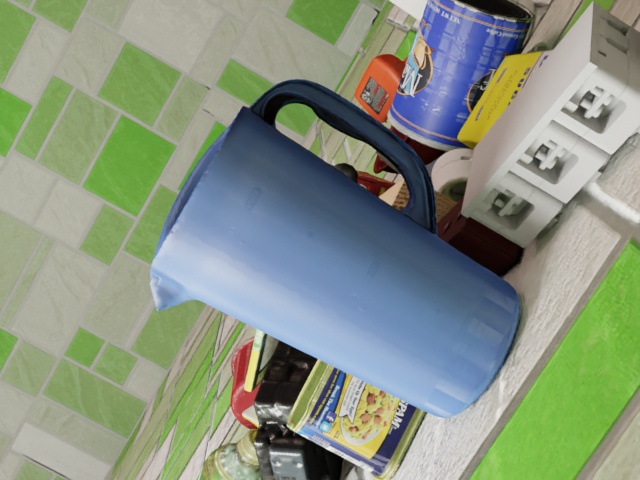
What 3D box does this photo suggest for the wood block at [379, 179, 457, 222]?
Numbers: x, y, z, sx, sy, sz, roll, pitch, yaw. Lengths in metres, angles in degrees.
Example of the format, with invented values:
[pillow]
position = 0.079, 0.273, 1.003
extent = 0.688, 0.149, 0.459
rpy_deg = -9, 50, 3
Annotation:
[wood block]
position = 0.063, 0.025, 0.966
extent = 0.090, 0.090, 0.206
rpy_deg = -63, 8, -18

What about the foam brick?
[foam brick]
position = 0.120, 0.002, 0.829
extent = 0.078, 0.051, 0.053
rpy_deg = -50, 12, 52

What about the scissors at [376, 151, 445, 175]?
[scissors]
position = 0.111, -0.081, 1.117
extent = 0.096, 0.016, 0.202
rpy_deg = -49, 28, 19

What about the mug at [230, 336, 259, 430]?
[mug]
position = -0.060, 0.179, 1.237
extent = 0.081, 0.093, 0.117
rpy_deg = -88, -3, -63

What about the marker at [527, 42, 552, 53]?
[marker]
position = 0.193, -0.162, 1.064
extent = 0.020, 0.020, 0.121
rpy_deg = -64, 9, -24

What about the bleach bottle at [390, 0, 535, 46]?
[bleach bottle]
position = 0.111, -0.283, 1.162
extent = 0.068, 0.250, 0.102
rpy_deg = -54, 10, 38

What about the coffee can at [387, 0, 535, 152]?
[coffee can]
position = 0.135, -0.169, 1.040
extent = 0.102, 0.103, 0.140
rpy_deg = -77, 5, -64

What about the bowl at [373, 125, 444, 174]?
[bowl]
position = 0.126, -0.136, 1.254
extent = 0.162, 0.055, 0.162
rpy_deg = -59, 8, 13

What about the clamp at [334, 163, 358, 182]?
[clamp]
position = -0.007, 0.001, 0.996
extent = 0.120, 0.039, 0.171
rpy_deg = 71, -137, -80

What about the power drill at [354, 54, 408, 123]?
[power drill]
position = 0.137, -0.241, 1.355
extent = 0.187, 0.057, 0.185
rpy_deg = -38, -12, -28

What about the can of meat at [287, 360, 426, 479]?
[can of meat]
position = 0.034, 0.122, 0.825
extent = 0.102, 0.084, 0.057
rpy_deg = -62, 8, -10

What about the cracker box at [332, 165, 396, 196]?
[cracker box]
position = 0.023, 0.002, 1.210
extent = 0.214, 0.072, 0.164
rpy_deg = -125, 47, -82

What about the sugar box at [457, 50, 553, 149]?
[sugar box]
position = 0.175, -0.112, 0.909
extent = 0.093, 0.048, 0.176
rpy_deg = -60, 7, 3

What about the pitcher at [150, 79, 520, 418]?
[pitcher]
position = 0.017, 0.013, 0.738
extent = 0.149, 0.242, 0.145
rpy_deg = -53, 11, 42
